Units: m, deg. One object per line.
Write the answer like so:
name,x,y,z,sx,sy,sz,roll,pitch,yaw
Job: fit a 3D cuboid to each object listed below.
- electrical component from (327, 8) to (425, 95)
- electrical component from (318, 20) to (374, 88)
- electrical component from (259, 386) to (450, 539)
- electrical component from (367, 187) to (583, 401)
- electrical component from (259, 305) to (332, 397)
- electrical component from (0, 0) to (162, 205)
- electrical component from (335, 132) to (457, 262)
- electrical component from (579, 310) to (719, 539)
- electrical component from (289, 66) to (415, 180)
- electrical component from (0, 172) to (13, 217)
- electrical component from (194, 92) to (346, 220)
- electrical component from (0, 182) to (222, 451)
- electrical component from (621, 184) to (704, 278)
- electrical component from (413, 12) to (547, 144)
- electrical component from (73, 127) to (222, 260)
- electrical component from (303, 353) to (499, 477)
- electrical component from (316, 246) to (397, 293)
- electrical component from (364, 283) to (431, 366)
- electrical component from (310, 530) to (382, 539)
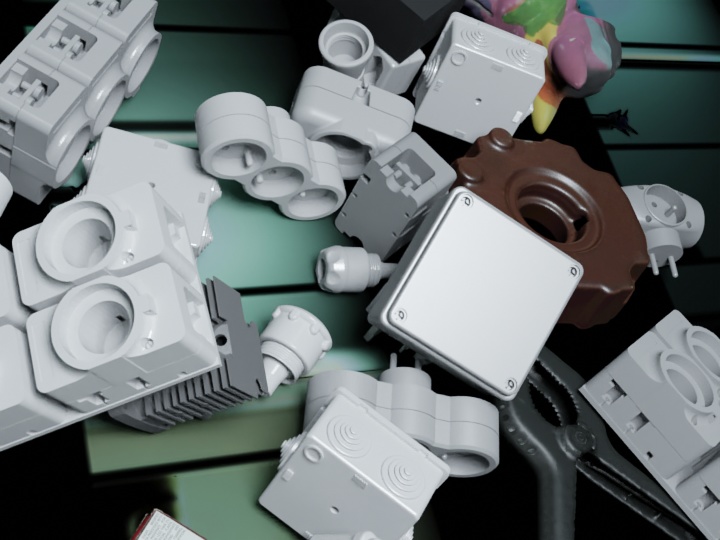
electrical component,0.026,-0.199,0.930,0.076,0.047,0.083,-23,70,-33
electrical component,-0.013,-0.168,0.882,0.044,0.065,0.044,1,68,-4
electrical component,-0.006,0.135,0.675,0.100,0.099,0.048,37,40,3
electrical component,0.079,0.017,0.742,0.109,0.056,0.108,32,81,-9
electrical component,-0.052,0.058,0.738,0.048,0.048,0.062,34,60,1
electrical component,-0.205,-0.130,0.765,0.062,0.089,0.150,29,53,-3
electrical component,0.029,-0.055,0.813,0.050,0.089,0.056,45,54,9
electrical component,0.266,0.126,0.797,0.186,0.060,0.105,50,38,12
electrical component,-0.010,-0.112,0.856,0.095,0.053,0.059,20,54,-10
electrical component,-0.265,-0.029,0.705,0.043,0.043,0.081,21,54,-9
electrical component,-0.066,-0.095,0.791,0.138,0.052,0.073,28,42,-51
electrical component,-0.188,0.033,0.627,0.186,0.060,0.105,-21,64,6
electrical component,0.253,-0.029,0.917,0.077,0.044,0.079,7,58,-19
electrical component,0.099,-0.154,0.900,0.100,0.099,0.048,19,42,-10
electrical component,-0.151,-0.047,0.760,0.100,0.048,0.099,14,54,-12
electrical component,0.030,0.092,0.745,0.138,0.052,0.073,14,55,-14
electrical component,0.000,0.000,0.801,0.061,0.035,0.035,2,59,-24
electrical component,0.047,0.033,0.796,0.081,0.042,0.063,-35,80,-34
electrical component,-0.002,0.226,0.620,0.108,0.056,0.108,51,49,-24
